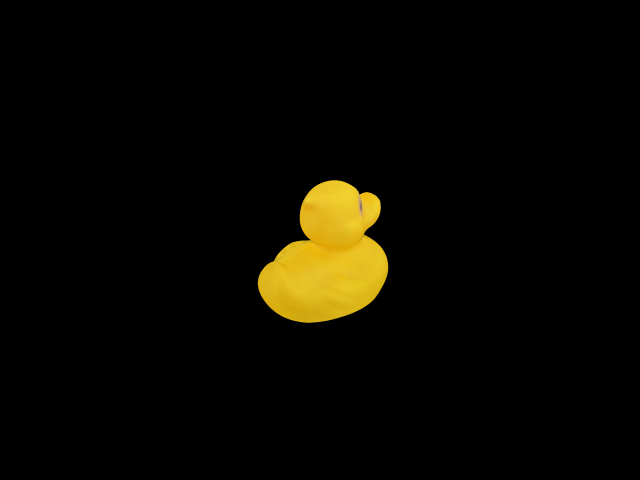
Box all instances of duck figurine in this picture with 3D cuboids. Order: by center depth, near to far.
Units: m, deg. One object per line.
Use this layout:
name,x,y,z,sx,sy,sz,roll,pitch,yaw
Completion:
duck figurine,0.004,0.001,0.400,0.105,0.086,0.077,-24,41,-31
